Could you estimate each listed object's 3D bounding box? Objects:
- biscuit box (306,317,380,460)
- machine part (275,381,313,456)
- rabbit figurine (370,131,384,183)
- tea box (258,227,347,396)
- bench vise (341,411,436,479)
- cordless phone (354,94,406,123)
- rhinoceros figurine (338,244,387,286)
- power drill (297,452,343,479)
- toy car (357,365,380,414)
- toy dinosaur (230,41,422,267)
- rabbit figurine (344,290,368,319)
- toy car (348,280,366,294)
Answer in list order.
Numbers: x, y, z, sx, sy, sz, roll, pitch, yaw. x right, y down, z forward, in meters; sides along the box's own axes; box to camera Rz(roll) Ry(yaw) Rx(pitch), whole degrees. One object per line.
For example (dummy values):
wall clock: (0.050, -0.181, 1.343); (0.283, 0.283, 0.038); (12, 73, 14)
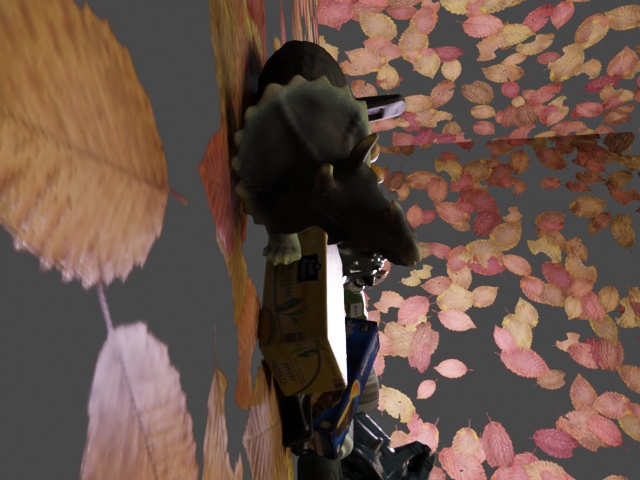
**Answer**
biscuit box: (0.028, 0.197, 0.750); (0.203, 0.059, 0.062); (-59, 147, -46)
machine part: (-0.026, 0.181, 0.614); (0.084, 0.039, 0.138); (-81, 171, -52)
rabbit figurine: (0.009, -0.119, 0.784); (0.173, 0.162, 0.122); (145, -69, -73)
tea box: (-0.015, 0.062, 0.560); (0.170, 0.068, 0.098); (-88, 166, -46)
bench vise: (0.075, 0.404, 0.867); (0.223, 0.240, 0.129); (51, -38, 0)
cordless phone: (0.039, -0.188, 0.852); (0.146, 0.184, 0.088); (77, 6, -73)
rhinoceros figurine: (0.034, 0.033, 0.794); (0.190, 0.112, 0.073); (-16, 104, -55)
power drill: (0.007, 0.378, 0.646); (0.207, 0.086, 0.232); (70, 16, -68)
toy car: (0.063, 0.263, 0.980); (0.103, 0.109, 0.161); (25, -64, 56)
toy dinosaur: (-0.012, -0.121, 0.529); (0.192, 0.131, 0.405); (85, -2, -47)
rabbit figurine: (0.019, 0.098, 1.201); (0.170, 0.121, 0.158); (-124, -162, -58)
toy car: (0.062, 0.001, 0.931); (0.074, 0.056, 0.201); (-119, -152, -55)
